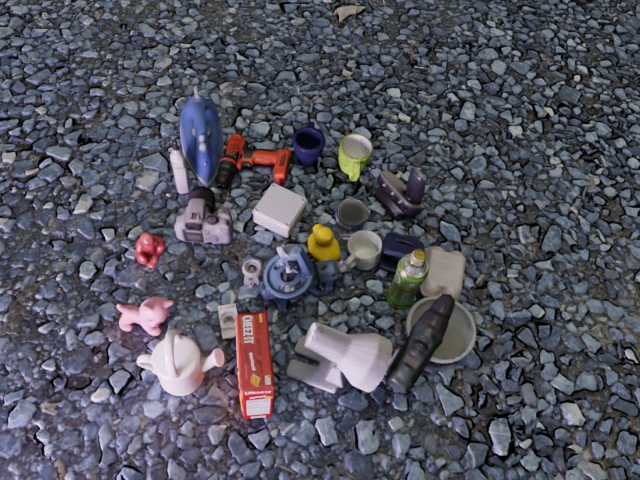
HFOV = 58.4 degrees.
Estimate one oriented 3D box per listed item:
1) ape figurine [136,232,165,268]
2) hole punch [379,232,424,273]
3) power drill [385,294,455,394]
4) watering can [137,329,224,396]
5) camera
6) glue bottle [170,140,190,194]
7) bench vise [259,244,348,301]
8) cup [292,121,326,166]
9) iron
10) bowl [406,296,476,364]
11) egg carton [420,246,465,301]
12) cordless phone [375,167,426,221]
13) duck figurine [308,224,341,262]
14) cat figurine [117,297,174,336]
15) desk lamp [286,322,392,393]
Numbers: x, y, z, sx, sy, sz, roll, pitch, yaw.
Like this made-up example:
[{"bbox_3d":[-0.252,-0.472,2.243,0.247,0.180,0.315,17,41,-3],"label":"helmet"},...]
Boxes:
[{"bbox_3d":[-0.417,0.014,1.394,0.078,0.092,0.076,-29,66,-21],"label":"ape figurine"},{"bbox_3d":[0.207,0.025,1.457,0.108,0.091,0.101,16,59,3],"label":"hole punch"},{"bbox_3d":[0.211,0.243,1.259,0.075,0.208,0.230,30,61,12],"label":"power drill"},{"bbox_3d":[-0.294,0.250,1.207,0.173,0.194,0.100,-18,63,-16],"label":"watering can"},{"bbox_3d":[-0.290,-0.072,1.454,0.143,0.101,0.137,4,59,-4],"label":"camera"},{"bbox_3d":[-0.365,-0.198,1.479,0.037,0.173,0.078,-12,61,-13],"label":"glue bottle"},{"bbox_3d":[-0.041,0.056,1.336,0.208,0.220,0.121,-26,65,-19],"label":"bench vise"},{"bbox_3d":[-0.033,-0.263,1.600,0.091,0.095,0.118,7,59,-2],"label":"cup"},{"bbox_3d":[-0.320,-0.287,1.556,0.119,0.141,0.258,-8,60,-11],"label":"iron"},{"bbox_3d":[0.279,0.221,1.358,0.167,0.075,0.167,3,59,-5],"label":"bowl"},{"bbox_3d":[0.309,0.089,1.443,0.107,0.069,0.150,13,59,2],"label":"egg carton"},{"bbox_3d":[0.222,-0.152,1.509,0.094,0.185,0.147,-34,68,-23],"label":"cordless phone"},{"bbox_3d":[0.013,0.005,1.450,0.078,0.086,0.104,-27,66,-20],"label":"duck figurine"},{"bbox_3d":[-0.394,0.163,1.293,0.128,0.118,0.067,7,59,-2],"label":"cat figurine"},{"bbox_3d":[0.038,0.255,1.230,0.203,0.213,0.118,18,59,5],"label":"desk lamp"}]
